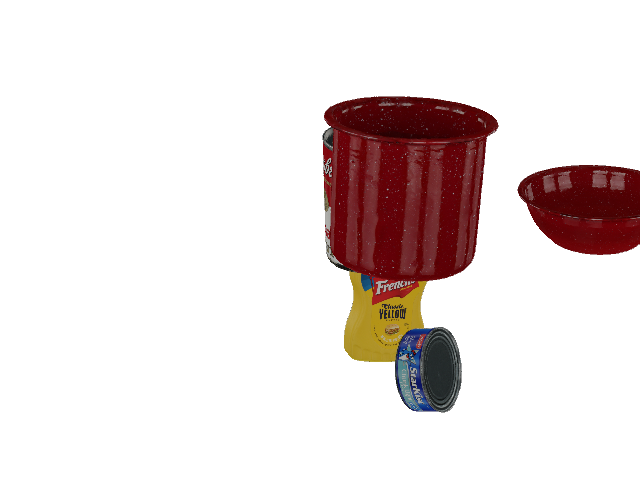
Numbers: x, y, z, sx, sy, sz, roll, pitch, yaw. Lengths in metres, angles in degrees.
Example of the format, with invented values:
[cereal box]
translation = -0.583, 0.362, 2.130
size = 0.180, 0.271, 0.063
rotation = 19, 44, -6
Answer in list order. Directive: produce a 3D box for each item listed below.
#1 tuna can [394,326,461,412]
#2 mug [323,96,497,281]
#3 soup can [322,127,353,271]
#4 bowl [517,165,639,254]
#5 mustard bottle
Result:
[tuna can]
translation = 0.109, 0.131, 1.081
size = 0.034, 0.086, 0.086
rotation = -6, -3, 33
[mug]
translation = 0.050, -0.033, 0.595
size = 0.093, 0.081, 0.117
rotation = 8, 22, 14
[soup can]
translation = 0.036, -0.034, 0.826
size = 0.068, 0.102, 0.068
rotation = -1, 28, 1
[bowl]
translation = 0.285, -0.028, 1.106
size = 0.162, 0.055, 0.162
rotation = -2, 23, 1
[mustard bottle]
translation = 0.082, 0.047, 1.274
size = 0.096, 0.192, 0.058
rotation = 0, 14, -13
